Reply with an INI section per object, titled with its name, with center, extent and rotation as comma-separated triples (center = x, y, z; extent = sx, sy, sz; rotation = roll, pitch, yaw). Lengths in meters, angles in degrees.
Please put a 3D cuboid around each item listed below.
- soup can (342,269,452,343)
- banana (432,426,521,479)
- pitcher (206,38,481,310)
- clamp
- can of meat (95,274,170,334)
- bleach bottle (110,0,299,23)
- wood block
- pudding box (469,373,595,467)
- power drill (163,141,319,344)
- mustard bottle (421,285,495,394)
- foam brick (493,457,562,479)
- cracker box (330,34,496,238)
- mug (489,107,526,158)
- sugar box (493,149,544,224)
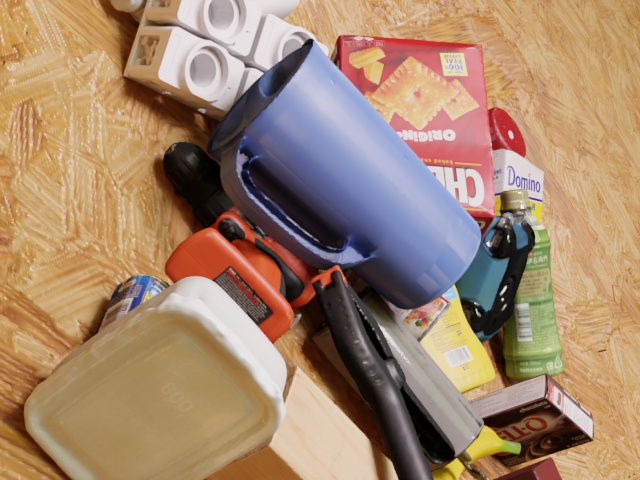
[soup can]
center = 0.070, 0.056, 1.052
extent = 0.102, 0.069, 0.068
rotation = 40, 31, 8
[banana]
center = 0.133, 0.228, 1.040
extent = 0.070, 0.037, 0.197
rotation = 22, 31, 24
[pitcher]
center = 0.023, -0.043, 0.941
extent = 0.242, 0.149, 0.145
rotation = 43, 0, -17
[clamp]
center = 0.055, 0.120, 0.892
extent = 0.210, 0.036, 0.164
rotation = 63, 11, 9
[can of meat]
center = -0.122, 0.086, 0.796
extent = 0.102, 0.058, 0.084
rotation = 45, 33, -24
[bleach bottle]
center = -0.121, -0.258, 1.072
extent = 0.250, 0.068, 0.102
rotation = -24, 85, -56
[wood block]
center = 0.007, 0.210, 0.843
extent = 0.206, 0.091, 0.090
rotation = 48, 33, -19
[pudding box]
center = 0.221, 0.194, 1.140
extent = 0.090, 0.114, 0.039
rotation = 40, 39, -28
[power drill]
center = -0.073, 0.004, 0.883
extent = 0.184, 0.057, 0.187
rotation = 46, 15, -10
[mustard bottle]
center = 0.107, 0.074, 1.122
extent = 0.096, 0.058, 0.192
rotation = -15, 75, -34
[foam brick]
center = 0.209, 0.265, 1.099
extent = 0.051, 0.078, 0.053
rotation = -7, 71, -55
[cracker box]
center = 0.095, -0.112, 1.138
extent = 0.164, 0.072, 0.213
rotation = 3, 65, -8
[mug]
center = 0.214, -0.129, 1.422
extent = 0.117, 0.082, 0.093
rotation = 27, 44, -42
[sugar box]
center = 0.241, -0.019, 1.355
extent = 0.093, 0.048, 0.176
rotation = 24, 69, -44
